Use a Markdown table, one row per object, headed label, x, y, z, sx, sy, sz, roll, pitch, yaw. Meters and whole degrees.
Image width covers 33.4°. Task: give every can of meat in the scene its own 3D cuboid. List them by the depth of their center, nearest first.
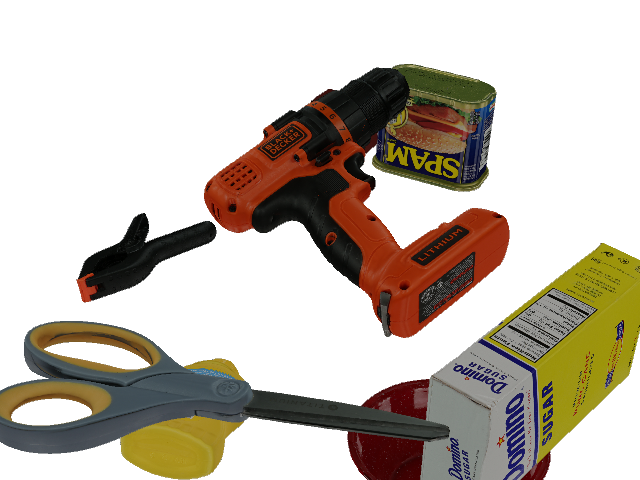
| label | x | y | z | sx | sy | sz | roll | pitch | yaw |
| --- | --- | --- | --- | --- | --- | --- | --- | --- | --- |
| can of meat | 0.099 | -0.099 | 0.929 | 0.102 | 0.084 | 0.057 | 17 | 35 | 21 |

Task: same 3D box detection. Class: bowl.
| label | x | y | z | sx | sy | sz | roll | pitch | yaw |
| --- | --- | --- | --- | --- | --- | --- | --- | --- | --- |
| bowl | 0.102 | 0.182 | 0.866 | 0.162 | 0.055 | 0.162 | 1 | 31 | -1 |

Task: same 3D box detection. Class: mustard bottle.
| label | x | y | z | sx | sy | sz | roll | pitch | yaw |
| --- | --- | --- | --- | --- | --- | --- | --- | --- | --- |
| mustard bottle | -0.124 | 0.169 | 1.088 | 0.096 | 0.058 | 0.191 | 7 | 21 | 12 |

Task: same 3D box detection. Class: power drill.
| label | x | y | z | sx | sy | sz | roll | pitch | yaw |
| --- | --- | --- | --- | --- | --- | --- | --- | --- | --- |
| power drill | 0.039 | -0.033 | 0.747 | 0.184 | 0.057 | 0.188 | -38 | 56 | -19 |

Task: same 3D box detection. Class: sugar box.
| label | x | y | z | sx | sy | sz | roll | pitch | yaw |
| --- | --- | --- | --- | --- | --- | --- | --- | --- | --- |
| sugar box | 0.131 | 0.081 | 0.631 | 0.048 | 0.093 | 0.175 | 26 | 43 | 32 |

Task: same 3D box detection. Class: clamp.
| label | x | y | z | sx | sy | sz | roll | pitch | yaw |
| --- | --- | --- | --- | --- | --- | --- | --- | --- | --- |
| clamp | -0.197 | 0.016 | 1.189 | 0.120 | 0.039 | 0.171 | -4 | 28 | 30 |

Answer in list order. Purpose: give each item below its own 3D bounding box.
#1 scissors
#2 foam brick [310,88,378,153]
| label | x | y | z | sx | sy | sz | roll | pitch | yaw |
| --- | --- | --- | --- | --- | --- | --- | --- | --- | --- |
| scissors | -0.056 | 0.076 | 0.456 | 0.202 | 0.016 | 0.096 | 15 | 31 | 25 |
| foam brick | 0.031 | -0.143 | 1.283 | 0.078 | 0.053 | 0.051 | 17 | 32 | 22 |
